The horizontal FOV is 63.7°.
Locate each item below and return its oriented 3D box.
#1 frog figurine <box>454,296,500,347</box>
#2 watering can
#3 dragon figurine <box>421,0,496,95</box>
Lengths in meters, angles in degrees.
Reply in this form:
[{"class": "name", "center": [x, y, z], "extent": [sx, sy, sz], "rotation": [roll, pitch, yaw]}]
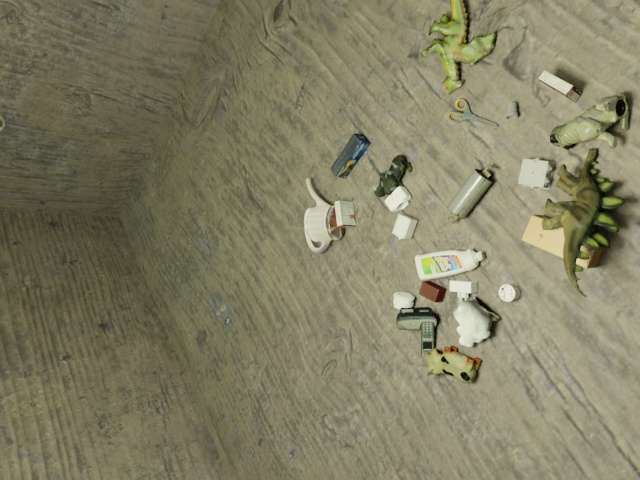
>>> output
[{"class": "frog figurine", "center": [0.511, 0.286, 1.746], "extent": [0.138, 0.123, 0.158], "rotation": [38, 103, 18]}, {"class": "watering can", "center": [0.007, -0.115, 2.277], "extent": [0.223, 0.104, 0.349], "rotation": [-5, 86, 46]}, {"class": "dragon figurine", "center": [0.516, -0.729, 1.852], "extent": [0.245, 0.123, 0.404], "rotation": [29, 110, 24]}]
